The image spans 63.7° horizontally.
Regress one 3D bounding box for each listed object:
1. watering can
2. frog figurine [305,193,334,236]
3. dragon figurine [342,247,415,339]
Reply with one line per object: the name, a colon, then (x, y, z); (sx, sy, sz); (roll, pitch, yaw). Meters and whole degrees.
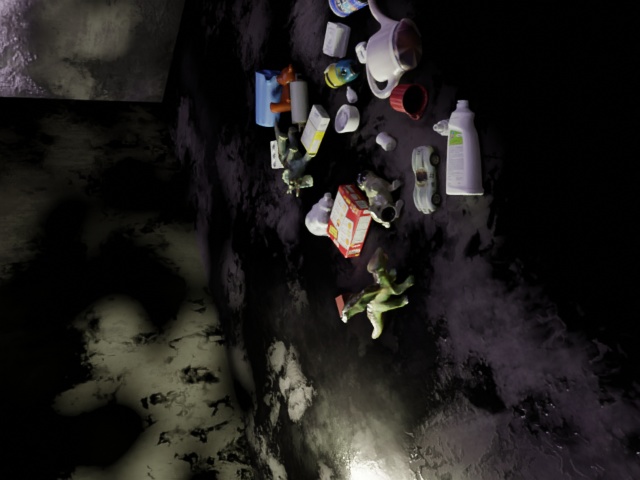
watering can: (0.211, -0.620, 1.591); (0.224, 0.104, 0.348); (-2, 90, 59)
frog figurine: (0.006, -0.101, 2.013); (0.141, 0.123, 0.155); (-101, 12, -50)
dragon figurine: (0.163, 0.198, 1.667); (0.124, 0.244, 0.402); (44, 129, 42)
